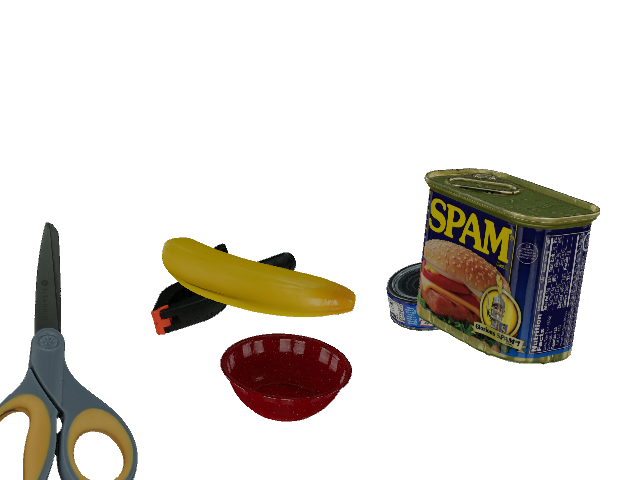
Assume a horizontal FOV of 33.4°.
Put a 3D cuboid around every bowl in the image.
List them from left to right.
[{"bbox_3d":[-0.043,0.176,1.316,0.162,0.055,0.162,4,23,-2],"label":"bowl"}]

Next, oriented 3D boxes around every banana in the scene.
[{"bbox_3d":[-0.064,0.025,0.832,0.198,0.037,0.069,19,29,41],"label":"banana"}]

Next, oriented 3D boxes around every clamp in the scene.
[{"bbox_3d":[-0.108,0.050,1.155,0.120,0.039,0.171,-5,26,35],"label":"clamp"}]

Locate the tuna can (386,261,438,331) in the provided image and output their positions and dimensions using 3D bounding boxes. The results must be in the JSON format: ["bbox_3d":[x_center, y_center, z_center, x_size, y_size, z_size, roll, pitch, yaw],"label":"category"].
[{"bbox_3d":[0.109,0.053,1.061,0.086,0.034,0.086,-9,26,4],"label":"tuna can"}]

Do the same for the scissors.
[{"bbox_3d":[-0.140,0.072,0.615,0.096,0.201,0.016,15,-44,-6],"label":"scissors"}]

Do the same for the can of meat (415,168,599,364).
[{"bbox_3d":[0.099,0.013,0.591,0.057,0.084,0.102,-6,20,-32],"label":"can of meat"}]
